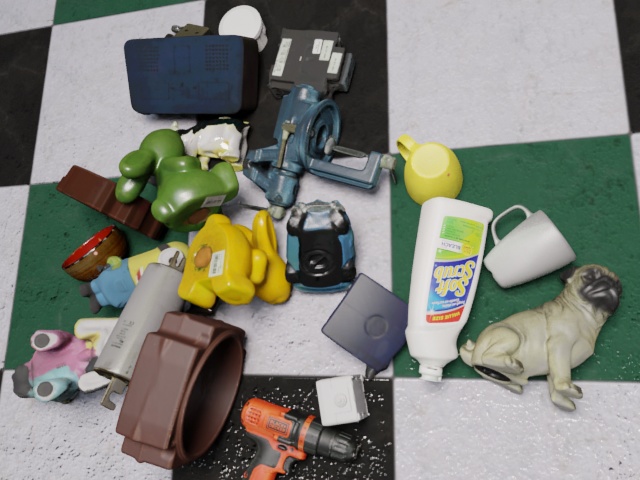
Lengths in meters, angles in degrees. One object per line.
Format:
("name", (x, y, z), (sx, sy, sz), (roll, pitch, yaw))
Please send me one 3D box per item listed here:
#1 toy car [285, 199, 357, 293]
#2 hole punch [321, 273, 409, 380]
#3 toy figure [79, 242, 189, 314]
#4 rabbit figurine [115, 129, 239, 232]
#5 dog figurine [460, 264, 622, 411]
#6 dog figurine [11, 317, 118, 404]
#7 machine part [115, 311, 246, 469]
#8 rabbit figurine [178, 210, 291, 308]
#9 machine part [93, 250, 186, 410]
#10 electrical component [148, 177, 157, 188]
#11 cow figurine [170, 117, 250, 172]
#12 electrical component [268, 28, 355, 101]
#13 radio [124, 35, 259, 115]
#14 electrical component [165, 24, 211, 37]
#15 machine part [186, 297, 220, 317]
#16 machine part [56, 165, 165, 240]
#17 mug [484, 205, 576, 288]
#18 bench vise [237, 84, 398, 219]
("toy car", (-0.002, -0.002, 0.817), (0.109, 0.161, 0.103), (-4, 34, 3))
("hole punch", (0.073, 0.119, 0.784), (0.116, 0.092, 0.142), (33, 84, 16))
("toy figure", (-0.293, 0.057, 0.879), (0.180, 0.082, 0.089), (-21, 38, -5))
("rabbit figurine", (-0.234, -0.096, 0.830), (0.159, 0.121, 0.170), (-18, 63, -35))
("dog figurine", (0.300, 0.109, 0.729), (0.172, 0.121, 0.190), (20, 69, 15))
("dog figurine", (-0.387, 0.201, 0.855), (0.191, 0.219, 0.108), (-10, 74, -27))
("machine part", (-0.186, 0.210, 0.770), (0.087, 0.201, 0.201), (12, 80, 15))
("rabbit figurine", (-0.114, 0.040, 0.819), (0.122, 0.173, 0.162), (-25, 54, 35))
("machine part", (-0.252, 0.122, 0.774), (0.079, 0.079, 0.243), (11, 60, 17))
("electrical component", (-0.237, -0.098, 0.924), (0.119, 0.074, 0.047), (17, 83, 22))
("cow figurine", (-0.206, -0.173, 0.937), (0.167, 0.068, 0.098), (3, 73, 13))
("electrical component", (-0.012, -0.293, 0.919), (0.134, 0.058, 0.115), (14, 83, 17))
("radio", (-0.224, -0.286, 0.945), (0.230, 0.073, 0.131), (4, 104, 17))
("electrical component", (-0.246, -0.365, 1.008), (0.102, 0.045, 0.078), (13, 53, 15))
("machine part", (-0.172, 0.061, 0.871), (0.039, 0.084, 0.138), (24, 90, 58))
("machine part", (-0.342, -0.063, 0.898), (0.180, 0.179, 0.056), (23, 82, 19))
("mug", (0.281, 0.011, 0.756), (0.107, 0.080, 0.109), (-37, 75, 13))
("bench vise", (-0.001, -0.124, 0.846), (0.241, 0.128, 0.223), (18, 85, 22))
